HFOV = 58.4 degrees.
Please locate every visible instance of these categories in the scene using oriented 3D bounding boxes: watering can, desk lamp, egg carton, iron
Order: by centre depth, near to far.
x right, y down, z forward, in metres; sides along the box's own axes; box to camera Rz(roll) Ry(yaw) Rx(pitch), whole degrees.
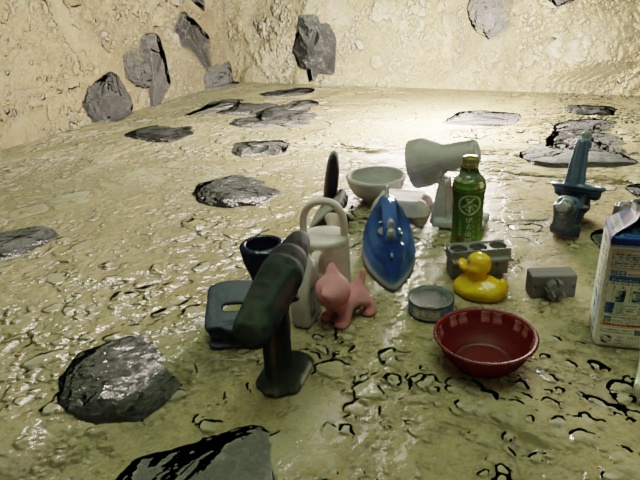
[{"bbox_3d":[0.008,0.004,1.135,0.101,0.194,0.172,-6,25,-6],"label":"watering can"},{"bbox_3d":[0.148,-0.013,1.216,0.118,0.141,0.258,-2,25,3],"label":"iron"},{"bbox_3d":[0.308,-0.142,1.390,0.202,0.214,0.118,8,27,24],"label":"desk lamp"},{"bbox_3d":[0.208,-0.081,1.443,0.150,0.069,0.107,6,27,20],"label":"egg carton"}]

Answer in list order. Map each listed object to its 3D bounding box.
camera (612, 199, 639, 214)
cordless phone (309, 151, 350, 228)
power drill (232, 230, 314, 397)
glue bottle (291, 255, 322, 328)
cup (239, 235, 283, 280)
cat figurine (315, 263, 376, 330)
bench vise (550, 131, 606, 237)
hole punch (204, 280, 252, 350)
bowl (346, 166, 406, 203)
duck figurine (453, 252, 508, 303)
[{"bbox_3d":[0.712,-0.035,1.239,0.142,0.101,0.137,7,27,22],"label":"camera"},{"bbox_3d":[0.021,-0.116,1.404,0.094,0.185,0.147,0,25,7],"label":"cordless phone"},{"bbox_3d":[-0.060,0.119,0.877,0.075,0.209,0.230,4,26,16],"label":"power drill"},{"bbox_3d":[-0.027,0.068,1.027,0.037,0.173,0.078,7,27,21],"label":"glue bottle"},{"bbox_3d":[-0.108,0.052,1.166,0.092,0.095,0.117,-18,29,-28],"label":"cup"},{"bbox_3d":[0.040,0.093,1.030,0.128,0.118,0.067,-23,31,-35],"label":"cat figurine"},{"bbox_3d":[0.597,-0.127,1.312,0.121,0.220,0.208,4,26,17],"label":"bench vise"},{"bbox_3d":[-0.145,0.130,1.006,0.108,0.091,0.101,-4,25,-1],"label":"hole punch"},{"bbox_3d":[0.155,-0.148,1.587,0.167,0.075,0.167,-3,25,2],"label":"bowl"},{"bbox_3d":[0.307,0.066,1.092,0.104,0.086,0.078,14,30,34],"label":"duck figurine"}]
